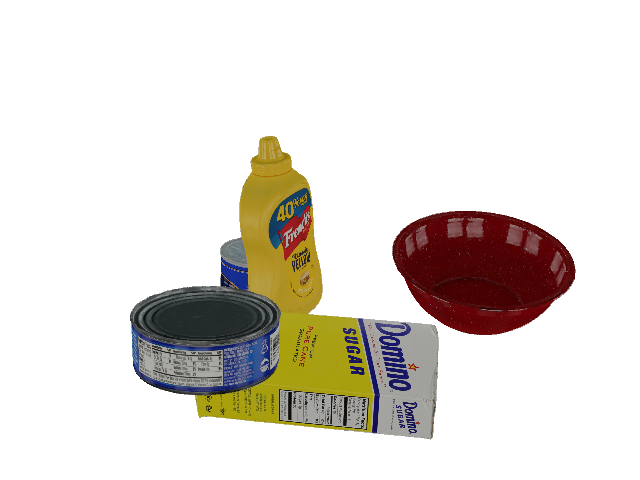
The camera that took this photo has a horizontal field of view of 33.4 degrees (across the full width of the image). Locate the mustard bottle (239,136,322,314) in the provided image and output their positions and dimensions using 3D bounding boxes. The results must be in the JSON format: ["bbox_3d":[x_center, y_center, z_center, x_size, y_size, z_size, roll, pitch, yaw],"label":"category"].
[{"bbox_3d":[-0.043,-0.014,1.097,0.058,0.191,0.096,10,27,33],"label":"mustard bottle"}]

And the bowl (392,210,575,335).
[{"bbox_3d":[0.142,0.036,0.956,0.162,0.055,0.162,2,32,-2],"label":"bowl"}]

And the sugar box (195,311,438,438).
[{"bbox_3d":[0.000,0.097,0.805,0.176,0.048,0.093,2,33,6],"label":"sugar box"}]

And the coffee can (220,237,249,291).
[{"bbox_3d":[-0.082,0.077,1.412,0.103,0.140,0.103,3,21,-1],"label":"coffee can"}]

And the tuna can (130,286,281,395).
[{"bbox_3d":[-0.066,0.056,0.613,0.086,0.034,0.086,1,18,0],"label":"tuna can"}]
